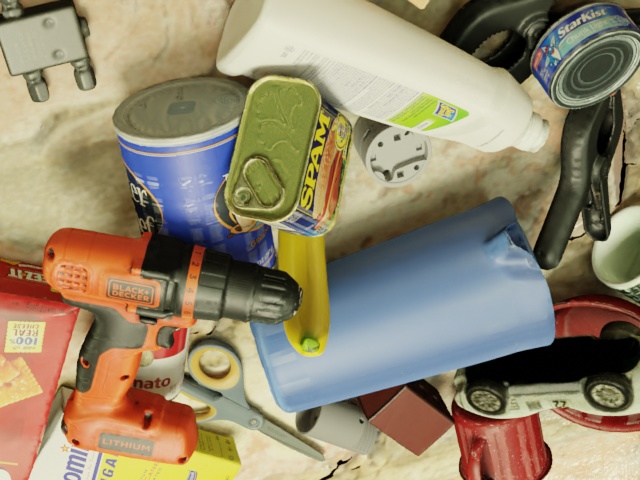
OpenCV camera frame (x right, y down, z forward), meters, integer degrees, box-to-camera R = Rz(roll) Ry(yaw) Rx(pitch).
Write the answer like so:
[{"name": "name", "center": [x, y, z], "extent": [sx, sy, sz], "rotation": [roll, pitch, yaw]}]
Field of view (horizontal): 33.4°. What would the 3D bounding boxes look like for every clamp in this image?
[{"name": "clamp", "center": [0.222, -0.057, 0.907], "extent": [0.120, 0.039, 0.171], "rotation": [-35, 130, -48]}, {"name": "clamp", "center": [0.174, -0.170, 0.847], "extent": [0.210, 0.036, 0.164], "rotation": [-37, 136, 12]}]

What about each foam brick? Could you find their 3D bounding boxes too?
[{"name": "foam brick", "center": [0.079, 0.156, 1.005], "extent": [0.051, 0.053, 0.078], "rotation": [-44, 123, 11]}]

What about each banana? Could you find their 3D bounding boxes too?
[{"name": "banana", "center": [-0.010, 0.014, 0.833], "extent": [0.037, 0.198, 0.070], "rotation": [5, 145, -16]}]

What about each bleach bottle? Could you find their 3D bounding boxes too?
[{"name": "bleach bottle", "center": [0.057, -0.119, 0.793], "extent": [0.250, 0.103, 0.068], "rotation": [20, 71, -21]}]

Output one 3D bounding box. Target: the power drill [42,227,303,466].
[{"name": "power drill", "center": [-0.116, 0.081, 0.795], "extent": [0.184, 0.057, 0.188], "rotation": [12, 122, -2]}]

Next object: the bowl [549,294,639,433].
[{"name": "bowl", "center": [0.268, 0.105, 1.005], "extent": [0.162, 0.055, 0.162], "rotation": [17, 132, 19]}]

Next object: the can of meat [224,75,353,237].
[{"name": "can of meat", "center": [-0.019, -0.056, 0.766], "extent": [0.083, 0.057, 0.102], "rotation": [24, 77, -67]}]

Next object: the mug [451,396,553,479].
[{"name": "mug", "center": [0.167, 0.191, 1.022], "extent": [0.093, 0.117, 0.081], "rotation": [4, 124, 33]}]

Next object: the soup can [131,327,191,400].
[{"name": "soup can", "center": [-0.141, 0.078, 0.883], "extent": [0.068, 0.068, 0.102], "rotation": [1, 120, -18]}]

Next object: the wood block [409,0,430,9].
[{"name": "wood block", "center": [0.002, -0.247, 0.676], "extent": [0.205, 0.090, 0.091], "rotation": [26, 108, -33]}]

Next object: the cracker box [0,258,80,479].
[{"name": "cracker box", "center": [-0.297, 0.116, 0.844], "extent": [0.164, 0.072, 0.214], "rotation": [12, 109, -23]}]

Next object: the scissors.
[{"name": "scissors", "center": [-0.060, 0.148, 0.980], "extent": [0.201, 0.016, 0.096], "rotation": [19, 112, -26]}]

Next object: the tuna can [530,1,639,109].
[{"name": "tuna can", "center": [0.211, -0.144, 0.839], "extent": [0.086, 0.034, 0.086], "rotation": [-17, 147, -12]}]

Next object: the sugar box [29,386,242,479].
[{"name": "sugar box", "center": [-0.169, 0.201, 0.959], "extent": [0.176, 0.048, 0.093], "rotation": [21, 112, -28]}]

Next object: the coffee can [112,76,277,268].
[{"name": "coffee can", "center": [-0.092, -0.039, 0.808], "extent": [0.102, 0.103, 0.140], "rotation": [-14, 123, -9]}]

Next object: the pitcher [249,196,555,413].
[{"name": "pitcher", "center": [0.067, 0.066, 0.914], "extent": [0.243, 0.145, 0.149], "rotation": [-18, 111, -2]}]
